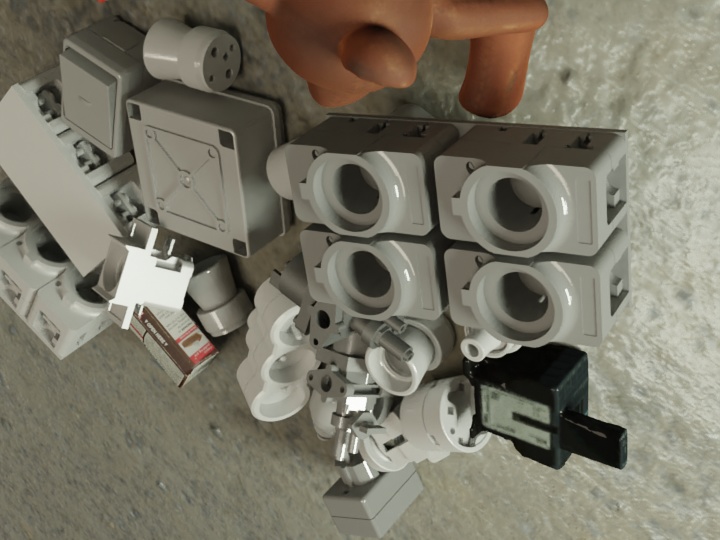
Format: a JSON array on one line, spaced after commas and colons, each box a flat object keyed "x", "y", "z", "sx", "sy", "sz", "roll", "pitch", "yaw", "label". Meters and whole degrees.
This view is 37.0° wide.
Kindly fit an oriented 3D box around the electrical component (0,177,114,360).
[{"x": -0.280, "y": -0.009, "z": 0.969, "sx": 0.150, "sy": 0.089, "sz": 0.061, "roll": 45, "pitch": 138, "yaw": 5, "label": "electrical component"}]

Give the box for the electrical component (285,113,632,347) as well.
[{"x": 0.053, "y": -0.025, "z": 0.611, "sx": 0.186, "sy": 0.060, "sz": 0.105, "roll": 8, "pitch": 121, "yaw": 30, "label": "electrical component"}]

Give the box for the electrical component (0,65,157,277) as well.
[{"x": -0.236, "y": -0.084, "z": 0.898, "sx": 0.150, "sy": 0.062, "sz": 0.089, "roll": 54, "pitch": 138, "yaw": -5, "label": "electrical component"}]

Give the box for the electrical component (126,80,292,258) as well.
[{"x": -0.111, "y": -0.078, "z": 0.799, "sx": 0.109, "sy": 0.056, "sz": 0.108, "roll": 20, "pitch": 130, "yaw": 30, "label": "electrical component"}]

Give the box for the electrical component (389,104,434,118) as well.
[{"x": 0.017, "y": -0.054, "z": 0.704, "sx": 0.054, "sy": 0.059, "sz": 0.095, "roll": 40, "pitch": 137, "yaw": 11, "label": "electrical component"}]

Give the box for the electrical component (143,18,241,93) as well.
[{"x": -0.119, "y": -0.152, "z": 0.761, "sx": 0.055, "sy": 0.045, "sz": 0.045, "roll": 19, "pitch": 130, "yaw": 29, "label": "electrical component"}]

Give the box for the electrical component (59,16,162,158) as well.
[{"x": -0.191, "y": -0.133, "z": 0.825, "sx": 0.062, "sy": 0.061, "sz": 0.096, "roll": 34, "pitch": 136, "yaw": 17, "label": "electrical component"}]

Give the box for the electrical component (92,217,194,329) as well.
[{"x": -0.168, "y": 0.005, "z": 0.843, "sx": 0.042, "sy": 0.064, "sz": 0.081, "roll": 26, "pitch": 99, "yaw": 56, "label": "electrical component"}]

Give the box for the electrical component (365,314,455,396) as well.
[{"x": 0.037, "y": 0.057, "z": 0.770, "sx": 0.045, "sy": 0.055, "sz": 0.045, "roll": 22, "pitch": 131, "yaw": 28, "label": "electrical component"}]

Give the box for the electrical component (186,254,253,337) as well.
[{"x": -0.118, "y": 0.021, "z": 0.885, "sx": 0.045, "sy": 0.045, "sz": 0.055, "roll": -11, "pitch": 112, "yaw": 44, "label": "electrical component"}]

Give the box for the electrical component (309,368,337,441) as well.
[{"x": -0.021, "y": 0.111, "z": 0.870, "sx": 0.040, "sy": 0.040, "sz": 0.078, "roll": 35, "pitch": 137, "yaw": 16, "label": "electrical component"}]

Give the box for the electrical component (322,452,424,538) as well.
[{"x": 0.004, "y": 0.164, "z": 0.868, "sx": 0.047, "sy": 0.066, "sz": 0.076, "roll": -7, "pitch": 114, "yaw": 43, "label": "electrical component"}]

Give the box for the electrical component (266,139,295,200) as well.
[{"x": -0.030, "y": -0.075, "z": 0.744, "sx": 0.078, "sy": 0.040, "sz": 0.040, "roll": -16, "pitch": 107, "yaw": 46, "label": "electrical component"}]

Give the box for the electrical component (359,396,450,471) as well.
[{"x": 0.031, "y": 0.127, "z": 0.835, "sx": 0.066, "sy": 0.048, "sz": 0.055, "roll": 51, "pitch": 131, "yaw": -1, "label": "electrical component"}]

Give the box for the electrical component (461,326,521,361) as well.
[{"x": 0.089, "y": 0.036, "z": 0.706, "sx": 0.043, "sy": 0.062, "sz": 0.043, "roll": 22, "pitch": 131, "yaw": 28, "label": "electrical component"}]

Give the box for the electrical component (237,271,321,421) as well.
[{"x": -0.066, "y": 0.050, "z": 0.858, "sx": 0.073, "sy": 0.052, "sz": 0.138, "roll": 60, "pitch": 146, "yaw": 38, "label": "electrical component"}]

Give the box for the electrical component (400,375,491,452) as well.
[{"x": 0.062, "y": 0.106, "z": 0.786, "sx": 0.047, "sy": 0.055, "sz": 0.055, "roll": -14, "pitch": 109, "yaw": 49, "label": "electrical component"}]
